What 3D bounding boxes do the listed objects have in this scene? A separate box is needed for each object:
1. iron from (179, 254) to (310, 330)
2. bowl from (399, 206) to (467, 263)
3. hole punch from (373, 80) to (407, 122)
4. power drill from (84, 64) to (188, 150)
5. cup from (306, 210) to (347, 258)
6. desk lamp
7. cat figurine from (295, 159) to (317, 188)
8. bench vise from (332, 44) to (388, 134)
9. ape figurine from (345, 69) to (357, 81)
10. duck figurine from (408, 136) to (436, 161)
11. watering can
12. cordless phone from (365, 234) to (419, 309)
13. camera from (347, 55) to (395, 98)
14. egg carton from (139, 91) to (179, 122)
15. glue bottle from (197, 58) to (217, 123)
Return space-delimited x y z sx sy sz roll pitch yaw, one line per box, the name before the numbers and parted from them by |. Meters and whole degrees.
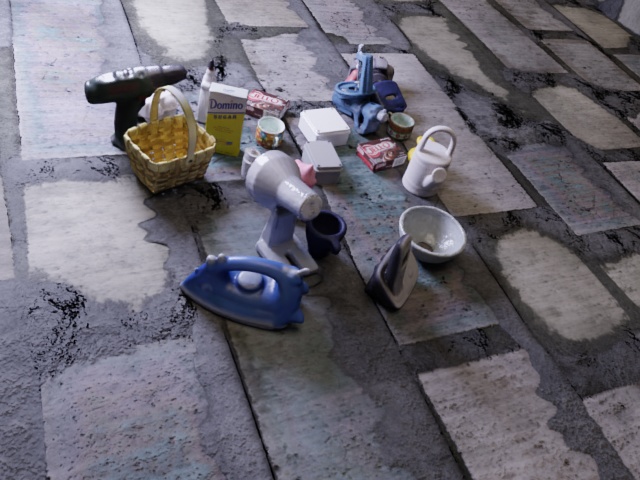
iron | -0.144 0.078 1.118 0.258 0.141 0.118 12 45 -6
bowl | 0.259 0.000 1.365 0.167 0.075 0.167 9 46 -9
hole punch | 0.207 -0.423 1.741 0.109 0.091 0.101 -20 56 -31
power drill | -0.433 -0.321 1.361 0.230 0.208 0.075 -10 51 -25
cup | 0.012 0.005 1.269 0.092 0.095 0.117 -9 51 -24
desk lamp | -0.070 -0.055 1.217 0.118 0.213 0.202 -19 56 -31
cat figurine | -0.041 -0.128 1.363 0.067 0.118 0.127 8 46 -10
bench vise | 0.135 -0.430 1.634 0.207 0.220 0.122 35 47 16
ape figurine | 0.106 -0.481 1.764 0.076 0.092 0.078 17 45 -1
duck figurine | 0.298 -0.245 1.603 0.078 0.086 0.104 -12 52 -26
watering can | 0.295 -0.208 1.490 0.101 0.194 0.172 -9 51 -24
cordless phone | 0.176 0.043 1.219 0.094 0.185 0.148 27 46 9
camera | 0.166 -0.515 1.809 0.143 0.101 0.137 9 45 -8
egg carton | -0.451 -0.365 1.496 0.150 0.069 0.107 36 48 17
glue bottle | -0.291 -0.396 1.503 0.037 0.173 0.078 17 45 -1
